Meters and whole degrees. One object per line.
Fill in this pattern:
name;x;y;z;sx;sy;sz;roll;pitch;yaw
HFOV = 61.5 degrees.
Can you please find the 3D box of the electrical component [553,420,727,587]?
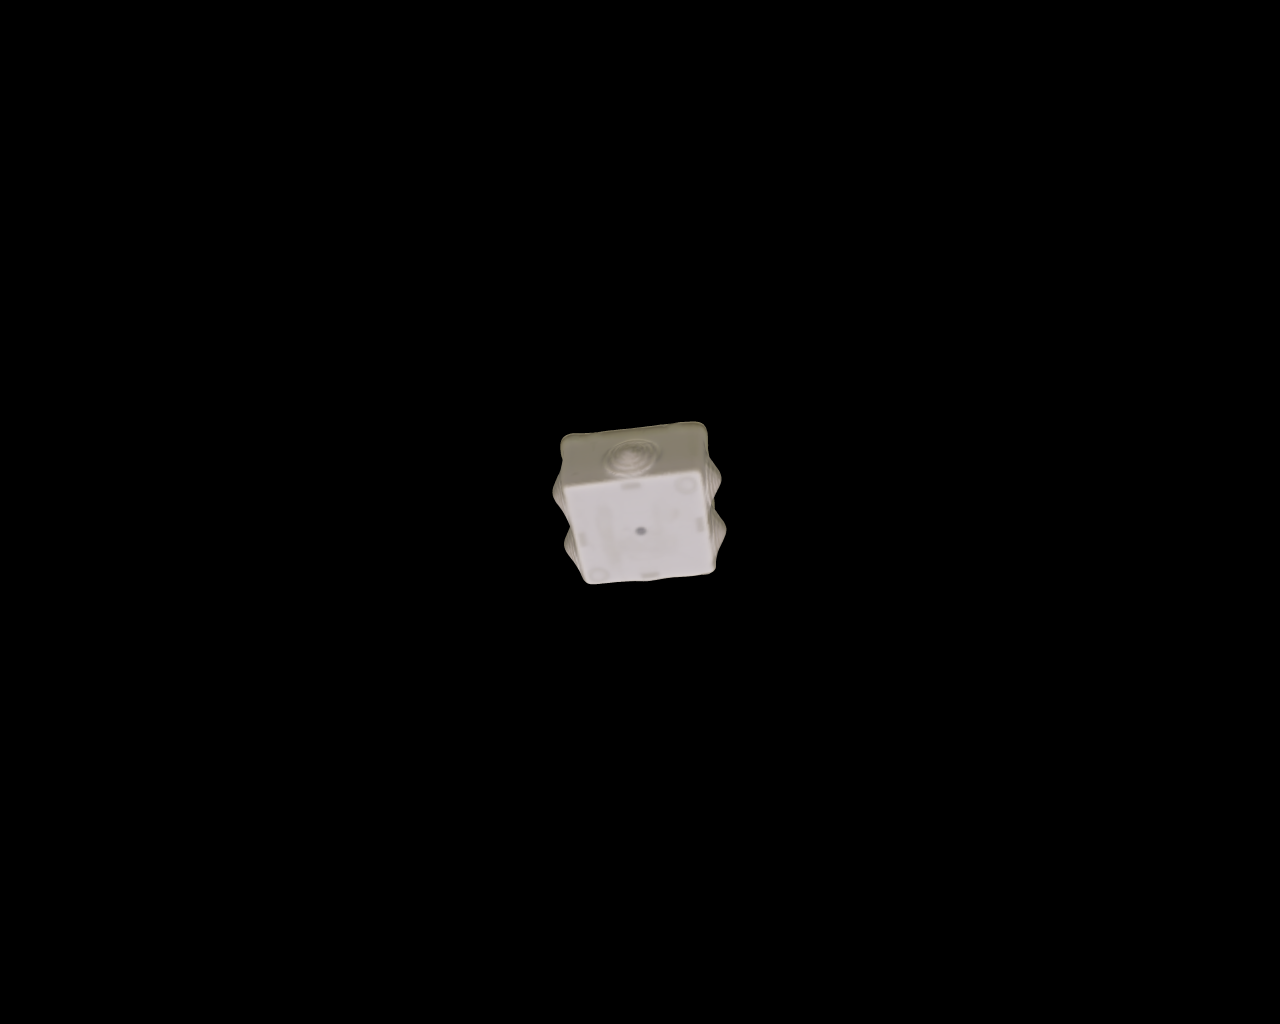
electrical component;0.001;-0.003;0.650;0.100;0.099;0.048;-5;39;5
